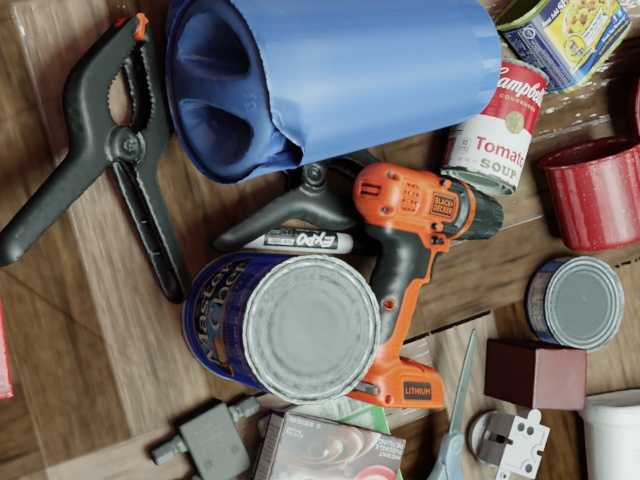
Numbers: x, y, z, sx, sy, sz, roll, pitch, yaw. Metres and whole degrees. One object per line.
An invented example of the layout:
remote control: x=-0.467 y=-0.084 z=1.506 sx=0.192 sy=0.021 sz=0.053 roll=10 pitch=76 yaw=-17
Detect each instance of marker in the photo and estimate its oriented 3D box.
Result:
marker: x=-0.006 y=0.001 z=0.857 sx=0.121 sy=0.020 sz=0.020 roll=5 pitch=88 yaw=-24

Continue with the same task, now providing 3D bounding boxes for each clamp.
clamp: x=-0.017 y=-0.038 z=0.835 sx=0.171 sy=0.039 sz=0.120 roll=10 pitch=77 yaw=-21
clamp: x=-0.154 y=-0.062 z=0.760 sx=0.164 sy=0.036 sz=0.210 roll=7 pitch=81 yaw=-49

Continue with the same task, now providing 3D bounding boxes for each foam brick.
foam brick: x=0.182 y=0.113 z=0.908 sx=0.052 sy=0.078 sz=0.051 roll=5 pitch=90 yaw=-23

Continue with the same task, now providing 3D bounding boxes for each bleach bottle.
bleach bottle: x=0.288 y=0.266 z=0.964 sx=0.102 sy=0.068 sz=0.251 roll=-4 pitch=94 yaw=-23

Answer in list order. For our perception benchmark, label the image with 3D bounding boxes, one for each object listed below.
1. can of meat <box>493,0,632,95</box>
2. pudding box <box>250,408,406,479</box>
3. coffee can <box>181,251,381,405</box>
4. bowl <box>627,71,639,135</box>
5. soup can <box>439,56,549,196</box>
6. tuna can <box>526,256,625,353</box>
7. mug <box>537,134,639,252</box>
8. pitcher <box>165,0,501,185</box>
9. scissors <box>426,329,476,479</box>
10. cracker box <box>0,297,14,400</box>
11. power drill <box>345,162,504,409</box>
can of meat: x=0.214 y=-0.190 z=0.933 sx=0.102 sy=0.058 sz=0.084 roll=-48 pitch=109 yaw=-16
pudding box: x=0.004 y=0.186 z=0.832 sx=0.113 sy=0.039 sz=0.090 roll=17 pitch=83 yaw=-23
coffee can: x=-0.032 y=0.060 z=0.778 sx=0.102 sy=0.140 sz=0.103 roll=0 pitch=90 yaw=-24
bowl: x=0.340 y=-0.114 z=0.988 sx=0.161 sy=0.055 sz=0.162 roll=0 pitch=90 yaw=-24
soup can: x=0.145 y=-0.095 z=0.897 sx=0.068 sy=0.069 sz=0.102 roll=20 pitch=83 yaw=-23
tuna can: x=0.227 y=0.057 z=0.951 sx=0.086 sy=0.034 sz=0.086 roll=0 pitch=90 yaw=-24
mug: x=0.249 y=-0.044 z=0.939 sx=0.117 sy=0.093 sz=0.081 roll=-36 pitch=113 yaw=-57
pitcher: x=0.011 y=-0.133 z=0.799 sx=0.242 sy=0.145 sz=0.149 roll=-14 pitch=94 yaw=-36
scissors: x=0.119 y=0.181 z=0.895 sx=0.096 sy=0.016 sz=0.202 roll=28 pitch=81 yaw=-43
cracker box: x=-0.299 y=0.013 z=0.699 sx=0.164 sy=0.072 sz=0.214 roll=-8 pitch=93 yaw=-24
power drill: x=0.079 y=0.038 z=0.854 sx=0.184 sy=0.057 sz=0.187 roll=10 pitch=89 yaw=-49
